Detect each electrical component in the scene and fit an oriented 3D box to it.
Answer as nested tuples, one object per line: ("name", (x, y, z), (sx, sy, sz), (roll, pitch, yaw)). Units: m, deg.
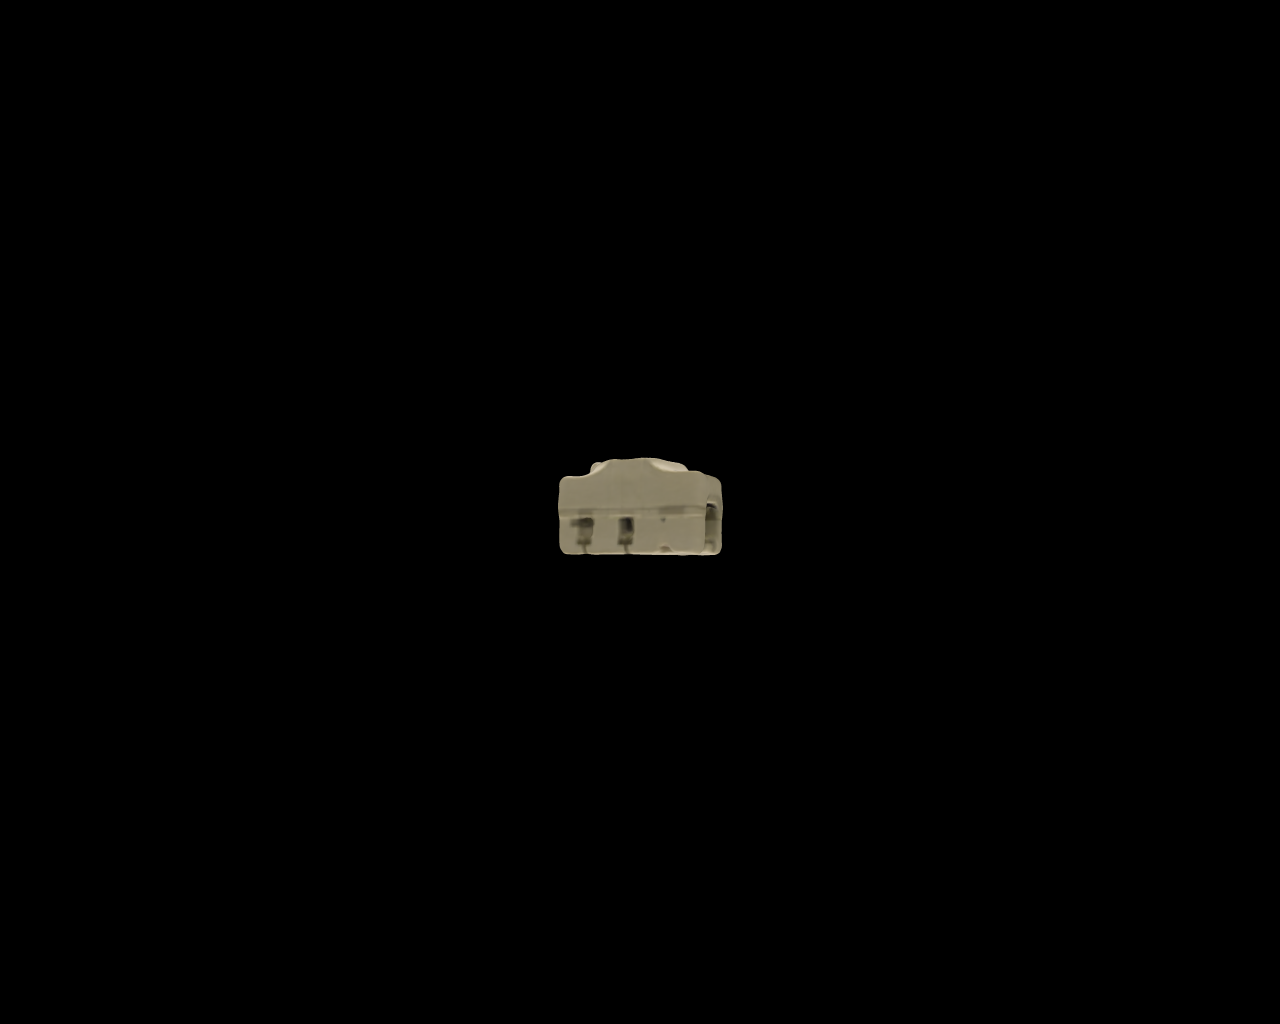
("electrical component", (0.001, -0.003, 0.650), (0.089, 0.055, 0.050), (-1, -4, 20))
